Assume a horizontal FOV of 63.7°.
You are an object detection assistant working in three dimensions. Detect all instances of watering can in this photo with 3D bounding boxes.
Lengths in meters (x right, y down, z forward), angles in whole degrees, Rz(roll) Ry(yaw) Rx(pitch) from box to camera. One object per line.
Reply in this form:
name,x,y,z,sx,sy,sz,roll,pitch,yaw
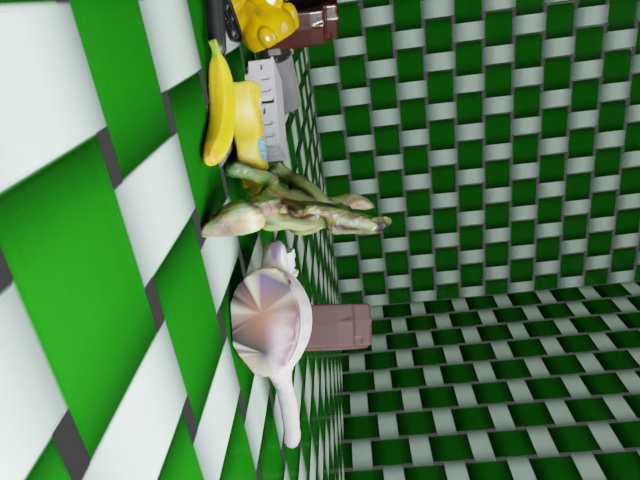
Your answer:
watering can,-0.064,0.167,0.812,0.223,0.104,0.350,51,33,-79

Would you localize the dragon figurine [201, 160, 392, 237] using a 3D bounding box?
dragon figurine,0.002,-0.039,0.783,0.245,0.411,0.121,26,-67,49
